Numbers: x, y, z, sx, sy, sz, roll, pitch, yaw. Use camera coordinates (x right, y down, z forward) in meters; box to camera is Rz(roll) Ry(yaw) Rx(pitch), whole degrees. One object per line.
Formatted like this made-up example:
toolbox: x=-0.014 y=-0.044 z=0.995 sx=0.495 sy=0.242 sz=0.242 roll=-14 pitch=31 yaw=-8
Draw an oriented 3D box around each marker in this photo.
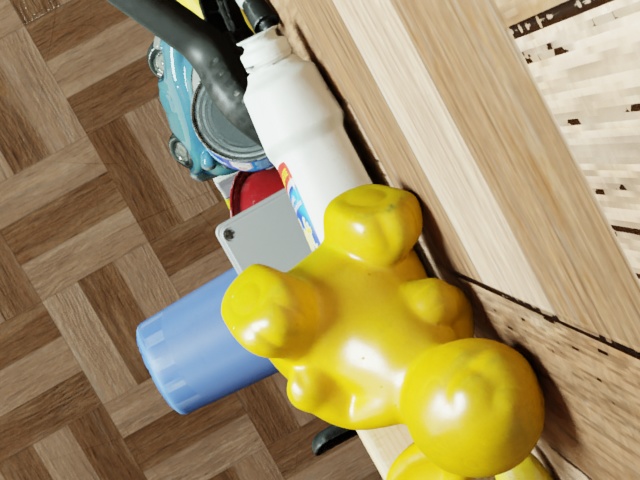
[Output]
marker: x=-0.060 y=-0.185 z=0.737 sx=0.121 sy=0.020 sz=0.020 roll=59 pitch=176 yaw=28

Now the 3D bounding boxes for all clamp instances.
clamp: x=-0.069 y=-0.128 z=0.730 sx=0.210 sy=0.036 sz=0.164 roll=54 pitch=-150 yaw=9
clamp: x=0.058 y=0.189 z=1.141 sx=0.120 sy=0.039 sz=0.171 roll=24 pitch=-142 yaw=-9

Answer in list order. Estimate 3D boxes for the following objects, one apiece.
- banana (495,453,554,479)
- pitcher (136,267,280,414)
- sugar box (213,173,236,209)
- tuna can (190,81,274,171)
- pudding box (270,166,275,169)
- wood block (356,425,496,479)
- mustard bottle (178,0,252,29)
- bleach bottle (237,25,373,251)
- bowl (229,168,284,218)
banana: x=0.149 y=0.192 z=0.675 sx=0.069 sy=0.037 sz=0.197 roll=-90 pitch=-22 yaw=-57
pitcher: x=-0.064 y=0.085 z=1.133 sx=0.149 sy=0.243 sz=0.145 roll=64 pitch=177 yaw=-38
sugar box: x=-0.067 y=-0.075 z=1.129 sx=0.048 sy=0.093 sz=0.176 roll=60 pitch=176 yaw=15
tuna can: x=-0.055 y=-0.097 z=0.830 sx=0.086 sy=0.086 sz=0.033 roll=60 pitch=179 yaw=13
pudding box: x=-0.025 y=-0.027 z=0.995 sx=0.090 sy=0.039 sz=0.113 roll=62 pitch=-154 yaw=-5
wood block: x=0.069 y=0.124 z=0.786 sx=0.206 sy=0.091 sz=0.090 roll=58 pitch=175 yaw=49
mustard bottle: x=-0.114 y=-0.223 z=0.869 sx=0.191 sy=0.058 sz=0.096 roll=60 pitch=168 yaw=7
bleach bottle: x=0.014 y=-0.018 z=0.688 sx=0.251 sy=0.068 sz=0.102 roll=64 pitch=176 yaw=-13
bowl: x=-0.006 y=0.001 z=0.886 sx=0.162 sy=0.055 sz=0.162 roll=47 pitch=-152 yaw=-35
